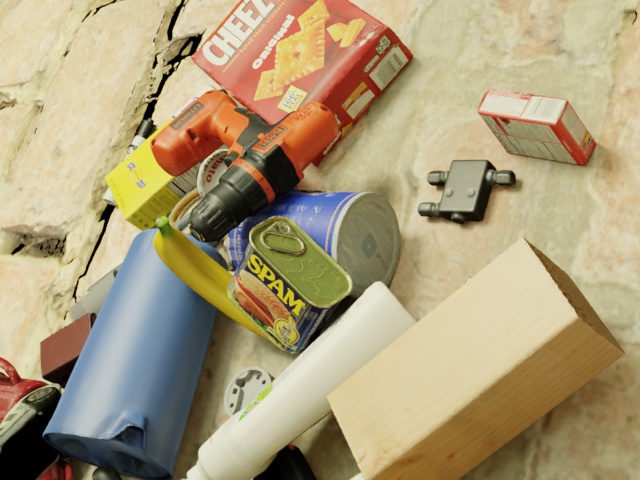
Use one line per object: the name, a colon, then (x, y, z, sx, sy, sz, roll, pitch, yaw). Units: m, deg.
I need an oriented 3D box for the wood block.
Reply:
wood block: (0.120, 0.107, 0.842, 0.206, 0.090, 0.091, -41, 47, 15)

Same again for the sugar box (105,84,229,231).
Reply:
sugar box: (-0.170, -0.098, 1.272, 0.176, 0.048, 0.093, -43, 46, 8)

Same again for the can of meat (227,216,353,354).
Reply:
can of meat: (-0.031, 0.043, 0.977, 0.102, 0.057, 0.084, 44, 136, 15)

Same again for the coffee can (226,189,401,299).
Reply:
coffee can: (-0.007, 0.001, 1.048, 0.141, 0.102, 0.102, 5, 66, 39)

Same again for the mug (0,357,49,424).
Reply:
mug: (-0.346, 0.183, 1.186, 0.082, 0.117, 0.093, 1, 19, 31)

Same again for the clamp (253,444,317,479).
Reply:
clamp: (-0.043, 0.279, 0.941, 0.165, 0.036, 0.210, -36, 41, 30)

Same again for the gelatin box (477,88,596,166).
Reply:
gelatin box: (0.199, -0.105, 0.982, 0.089, 0.073, 0.030, 17, 73, 43)

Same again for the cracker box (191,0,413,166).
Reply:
cracker box: (-0.026, -0.206, 1.202, 0.164, 0.072, 0.214, -49, 51, 1)

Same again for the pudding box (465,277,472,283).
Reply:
pudding box: (0.151, 0.094, 0.917, 0.114, 0.039, 0.090, 28, 83, 45)

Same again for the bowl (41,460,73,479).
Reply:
bowl: (-0.328, 0.290, 1.109, 0.162, 0.055, 0.162, -13, 17, 4)

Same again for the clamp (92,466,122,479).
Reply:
clamp: (-0.165, 0.288, 1.002, 0.172, 0.039, 0.120, 14, 114, 36)

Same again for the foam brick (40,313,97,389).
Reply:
foam brick: (-0.269, 0.128, 1.199, 0.078, 0.053, 0.051, -30, 49, 19)

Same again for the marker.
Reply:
marker: (-0.238, -0.100, 1.342, 0.020, 0.020, 0.121, 10, 70, 40)

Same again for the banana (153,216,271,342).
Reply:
banana: (-0.096, 0.048, 1.050, 0.037, 0.197, 0.070, -52, 18, -8)

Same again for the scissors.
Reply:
scissors: (-0.185, 0.018, 1.231, 0.202, 0.016, 0.096, -44, 46, 6)

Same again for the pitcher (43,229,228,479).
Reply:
pitcher: (-0.183, 0.118, 1.102, 0.149, 0.145, 0.242, 4, 61, 25)

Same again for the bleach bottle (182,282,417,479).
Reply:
bleach bottle: (-0.019, 0.142, 0.954, 0.251, 0.102, 0.068, -41, 87, 2)

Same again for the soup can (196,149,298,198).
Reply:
soup can: (-0.080, -0.055, 1.163, 0.102, 0.068, 0.068, 27, 81, 44)

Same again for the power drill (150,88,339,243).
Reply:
power drill: (-0.094, -0.081, 1.076, 0.184, 0.057, 0.188, -42, 38, -19)
